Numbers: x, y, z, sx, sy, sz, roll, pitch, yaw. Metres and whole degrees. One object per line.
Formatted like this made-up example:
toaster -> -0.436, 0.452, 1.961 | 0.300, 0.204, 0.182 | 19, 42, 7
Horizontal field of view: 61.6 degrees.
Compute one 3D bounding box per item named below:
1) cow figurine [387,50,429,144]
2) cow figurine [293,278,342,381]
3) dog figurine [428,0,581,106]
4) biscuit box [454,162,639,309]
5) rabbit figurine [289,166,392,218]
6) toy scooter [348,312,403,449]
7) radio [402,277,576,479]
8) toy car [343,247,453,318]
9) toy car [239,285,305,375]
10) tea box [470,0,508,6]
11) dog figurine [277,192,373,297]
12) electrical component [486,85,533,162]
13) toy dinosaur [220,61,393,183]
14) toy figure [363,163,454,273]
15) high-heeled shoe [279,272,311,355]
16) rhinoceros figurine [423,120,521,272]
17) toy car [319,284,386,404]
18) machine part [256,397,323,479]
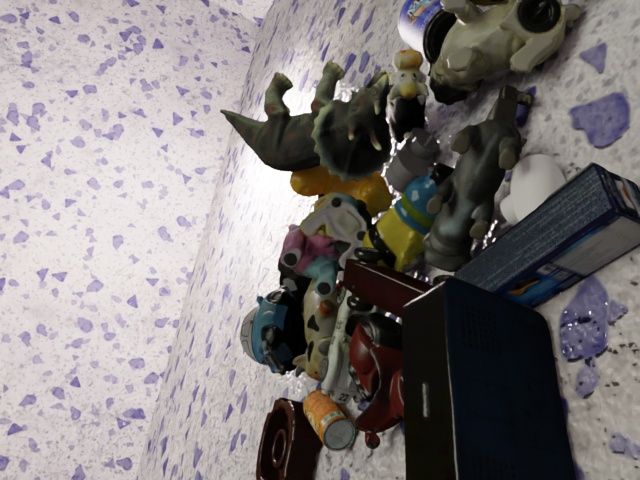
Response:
cow figurine -> 0.136, -0.217, 0.848 | 0.167, 0.068, 0.098 | 65, -155, -68
cow figurine -> 0.005, 0.155, 0.915 | 0.195, 0.085, 0.127 | -104, 36, -61
dog figurine -> 0.231, -0.249, 0.713 | 0.190, 0.172, 0.121 | 15, -100, -79
biscuit box -> 0.217, 0.016, 0.530 | 0.202, 0.059, 0.063 | -48, 31, 45
rabbit figurine -> 0.029, -0.107, 0.961 | 0.122, 0.173, 0.162 | 126, 150, -49
toy scooter -> 0.080, 0.190, 0.711 | 0.135, 0.075, 0.184 | -65, 25, 18
radio -> 0.148, 0.159, 0.478 | 0.073, 0.131, 0.229 | -46, 32, 50
toy car -> 0.107, 0.070, 0.699 | 0.202, 0.053, 0.089 | 21, 112, 48
toy car -> -0.089, 0.166, 0.953 | 0.103, 0.109, 0.162 | -15, 32, 20
tea box -> 0.262, -0.399, 0.770 | 0.098, 0.068, 0.170 | -64, 20, 16
dog figurine -> -0.002, -0.003, 0.913 | 0.191, 0.108, 0.219 | -53, 10, 6
electrical component -> 0.230, -0.136, 0.664 | 0.078, 0.045, 0.102 | 78, -153, -72
toy dinosaur -> -0.032, -0.176, 0.885 | 0.405, 0.131, 0.192 | -7, 58, 37
toy figure -> 0.130, -0.028, 0.751 | 0.089, 0.082, 0.180 | 48, 128, 26
high-heeled shoe -> -0.070, 0.132, 1.088 | 0.145, 0.086, 0.249 | -35, 55, 29
rhinoceros figurine -> 0.169, -0.047, 0.627 | 0.112, 0.073, 0.190 | -46, -25, -62
toy car -> 0.053, 0.145, 0.813 | 0.056, 0.073, 0.201 | -19, 54, 66
machine part -> -0.057, 0.362, 0.931 | 0.179, 0.056, 0.179 | -53, 27, 43
